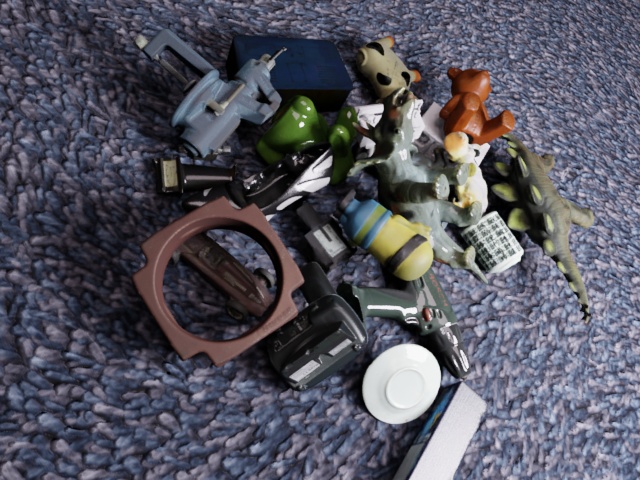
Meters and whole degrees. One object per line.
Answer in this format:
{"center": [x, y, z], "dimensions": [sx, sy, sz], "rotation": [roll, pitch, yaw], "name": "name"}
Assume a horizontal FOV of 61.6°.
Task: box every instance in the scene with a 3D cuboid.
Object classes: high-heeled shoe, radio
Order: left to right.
{"center": [-0.089, -0.097, 0.860], "dimensions": [0.249, 0.145, 0.086], "rotation": [-5, 45, -38], "name": "high-heeled shoe"}
{"center": [-0.062, -0.320, 1.041], "dimensions": [0.229, 0.073, 0.131], "rotation": [-7, 67, -27], "name": "radio"}

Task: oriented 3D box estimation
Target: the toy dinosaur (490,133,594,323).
{"center": [0.441, -0.054, 1.068], "dimensions": [0.198, 0.105, 0.471], "rotation": [4, 54, -39], "name": "toy dinosaur"}

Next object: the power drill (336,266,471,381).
{"center": [0.136, 0.131, 0.890], "dimensions": [0.207, 0.086, 0.232], "rotation": [-5, 65, -20], "name": "power drill"}

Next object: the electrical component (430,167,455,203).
{"center": [0.206, -0.089, 0.999], "dimensions": [0.045, 0.078, 0.102], "rotation": [-80, 149, -58], "name": "electrical component"}

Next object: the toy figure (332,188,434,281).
{"center": [0.101, -0.005, 0.879], "dimensions": [0.180, 0.082, 0.089], "rotation": [34, 69, 3], "name": "toy figure"}

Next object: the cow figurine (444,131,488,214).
{"center": [0.286, -0.128, 1.041], "dimensions": [0.098, 0.068, 0.167], "rotation": [-22, 105, -53], "name": "cow figurine"}

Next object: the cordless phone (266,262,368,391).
{"center": [-0.025, 0.122, 0.831], "dimensions": [0.146, 0.088, 0.184], "rotation": [-37, 46, 6], "name": "cordless phone"}

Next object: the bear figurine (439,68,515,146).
{"center": [0.313, -0.282, 1.071], "dimensions": [0.120, 0.132, 0.196], "rotation": [25, 64, -12], "name": "bear figurine"}

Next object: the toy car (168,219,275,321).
{"center": [-0.157, 0.039, 0.830], "dimensions": [0.202, 0.053, 0.089], "rotation": [40, 54, 2], "name": "toy car"}

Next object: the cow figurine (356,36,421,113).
{"center": [0.144, -0.328, 1.124], "dimensions": [0.127, 0.085, 0.195], "rotation": [-26, 79, -37], "name": "cow figurine"}

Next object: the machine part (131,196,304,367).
{"center": [-0.141, 0.058, 0.758], "dimensions": [0.201, 0.087, 0.201], "rotation": [-33, 86, -15], "name": "machine part"}

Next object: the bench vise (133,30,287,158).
{"center": [-0.189, -0.264, 0.885], "dimensions": [0.240, 0.129, 0.223], "rotation": [40, 86, -10], "name": "bench vise"}

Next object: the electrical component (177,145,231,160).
{"center": [-0.203, -0.170, 0.934], "dimensions": [0.094, 0.021, 0.063], "rotation": [-4, 66, -23], "name": "electrical component"}

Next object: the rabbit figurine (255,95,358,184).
{"center": [0.001, -0.179, 0.964], "dimensions": [0.170, 0.159, 0.121], "rotation": [39, 46, -19], "name": "rabbit figurine"}

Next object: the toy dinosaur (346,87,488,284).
{"center": [0.170, -0.054, 0.942], "dimensions": [0.131, 0.192, 0.404], "rotation": [-51, 134, -29], "name": "toy dinosaur"}

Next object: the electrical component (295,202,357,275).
{"center": [-0.002, -0.003, 0.917], "dimensions": [0.119, 0.047, 0.075], "rotation": [48, 56, 6], "name": "electrical component"}

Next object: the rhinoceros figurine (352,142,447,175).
{"center": [0.154, -0.152, 1.050], "dimensions": [0.190, 0.073, 0.112], "rotation": [20, 69, -14], "name": "rhinoceros figurine"}

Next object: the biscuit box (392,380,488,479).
{"center": [0.187, 0.314, 0.828], "dimensions": [0.063, 0.059, 0.203], "rotation": [41, 57, 2], "name": "biscuit box"}

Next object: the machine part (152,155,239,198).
{"center": [-0.204, -0.106, 0.894], "dimensions": [0.139, 0.039, 0.084], "rotation": [-5, 59, -23], "name": "machine part"}
